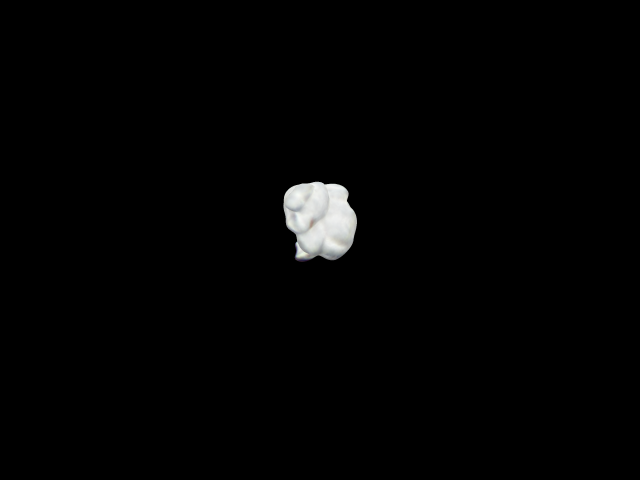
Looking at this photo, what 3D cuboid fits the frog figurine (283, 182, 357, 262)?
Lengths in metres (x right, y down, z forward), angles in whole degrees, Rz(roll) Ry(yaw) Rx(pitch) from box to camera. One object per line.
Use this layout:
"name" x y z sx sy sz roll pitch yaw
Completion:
"frog figurine" 0.003 -0.043 0.850 0.123 0.140 0.156 27 -29 16
